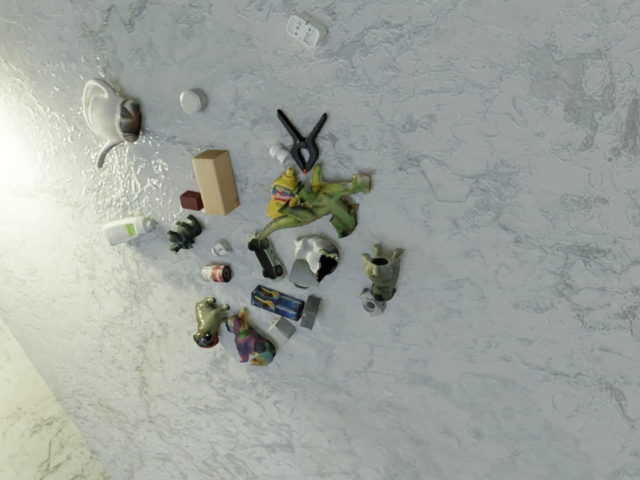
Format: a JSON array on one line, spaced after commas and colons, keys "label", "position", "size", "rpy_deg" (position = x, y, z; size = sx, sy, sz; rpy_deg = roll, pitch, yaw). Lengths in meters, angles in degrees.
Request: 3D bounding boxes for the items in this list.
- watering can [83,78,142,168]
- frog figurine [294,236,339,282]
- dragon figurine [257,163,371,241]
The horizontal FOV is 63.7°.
[{"label": "watering can", "position": [-0.738, -0.398, 1.833], "size": [0.225, 0.106, 0.340], "rpy_deg": [16, 123, 19]}, {"label": "frog figurine", "position": [-0.014, 0.047, 1.731], "size": [0.162, 0.124, 0.134], "rpy_deg": [38, 149, 50]}, {"label": "dragon figurine", "position": [0.005, -0.081, 1.608], "size": [0.241, 0.125, 0.403], "rpy_deg": [35, 120, -15]}]
